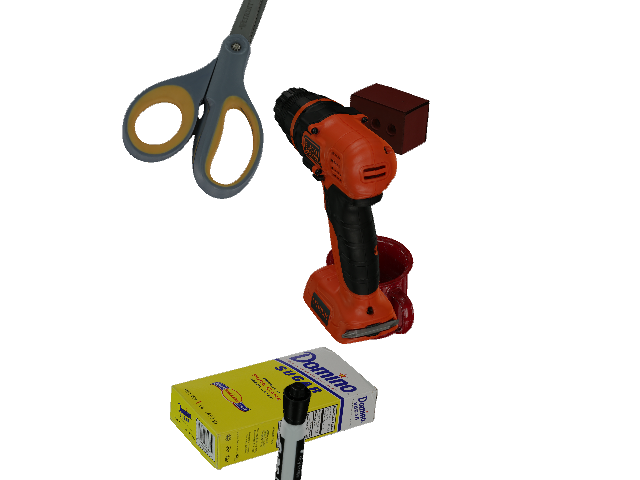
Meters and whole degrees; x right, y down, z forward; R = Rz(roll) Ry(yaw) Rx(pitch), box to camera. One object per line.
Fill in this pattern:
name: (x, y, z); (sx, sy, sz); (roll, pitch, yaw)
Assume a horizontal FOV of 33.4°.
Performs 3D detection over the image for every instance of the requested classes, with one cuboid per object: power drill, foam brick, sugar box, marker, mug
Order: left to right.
sugar box: (-0.043, 0.154, 1.011); (0.175, 0.048, 0.093); (-14, 31, -32)
marker: (-0.020, 0.147, 0.737); (0.020, 0.121, 0.020); (5, 32, -3)
power drill: (0.011, -0.024, 0.883); (0.057, 0.188, 0.185); (-14, 27, -15)
mug: (0.061, 0.059, 1.155); (0.093, 0.081, 0.117); (-25, 42, -29)
foam brick: (0.077, -0.138, 1.208); (0.078, 0.053, 0.051); (23, 36, 32)

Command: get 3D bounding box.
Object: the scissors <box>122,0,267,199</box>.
scissors: (-0.075, -0.118, 0.688); (0.096, 0.202, 0.016); (5, -27, -10)
